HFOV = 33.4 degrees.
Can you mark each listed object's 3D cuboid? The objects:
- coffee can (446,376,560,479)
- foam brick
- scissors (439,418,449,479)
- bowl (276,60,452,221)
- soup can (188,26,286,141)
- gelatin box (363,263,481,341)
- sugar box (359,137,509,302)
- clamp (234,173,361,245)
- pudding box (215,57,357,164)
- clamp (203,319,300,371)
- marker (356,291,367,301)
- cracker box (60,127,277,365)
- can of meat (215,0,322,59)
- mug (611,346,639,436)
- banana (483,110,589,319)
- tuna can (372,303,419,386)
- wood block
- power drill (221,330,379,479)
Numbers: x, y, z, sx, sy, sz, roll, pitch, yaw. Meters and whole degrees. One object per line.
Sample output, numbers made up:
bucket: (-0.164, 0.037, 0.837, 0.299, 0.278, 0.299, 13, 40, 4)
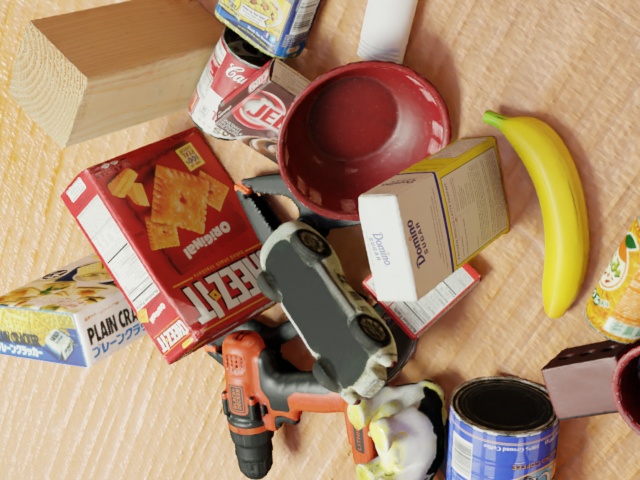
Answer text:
coffee can: (0.170, 0.214, 1.006, 0.103, 0.102, 0.140, 16, 118, 34)
foam brick: (0.245, 0.122, 0.941, 0.078, 0.052, 0.051, -19, 96, 41)
scissors: (0.155, 0.251, 1.093, 0.096, 0.016, 0.202, -23, 93, 42)
bowl: (0.036, -0.100, 0.981, 0.055, 0.162, 0.162, -108, 25, -56)
soup can: (-0.085, -0.159, 1.078, 0.068, 0.068, 0.102, 46, 131, 14)
gelatin box: (0.096, 0.040, 1.010, 0.089, 0.030, 0.073, -43, 76, -1)
sugar box: (0.101, -0.021, 0.913, 0.048, 0.175, 0.093, 0, 109, 39)
clamp: (-0.007, 0.001, 1.095, 0.210, 0.036, 0.165, 27, 110, 29)
pudding box: (-0.031, -0.116, 1.033, 0.113, 0.039, 0.090, 29, 141, -28)
clamp: (-0.054, 0.137, 1.201, 0.172, 0.039, 0.120, -3, 103, 39)
marker: (0.002, 0.039, 1.125, 0.121, 0.020, 0.020, 35, 127, 23)
cracker box: (-0.145, 0.000, 1.131, 0.214, 0.163, 0.072, 56, 134, 6)
can of meat: (-0.047, -0.234, 1.024, 0.102, 0.057, 0.084, 40, 131, 20)
mug: (0.300, 0.102, 0.867, 0.093, 0.081, 0.117, 29, 125, 27)
banana: (0.201, -0.026, 0.928, 0.070, 0.037, 0.198, -6, 104, 59)
tuna can: (0.063, 0.102, 1.058, 0.034, 0.085, 0.086, 29, 124, 28)
wood block: (-0.193, -0.175, 1.066, 0.091, 0.205, 0.090, 43, 130, 17)
power drill: (-0.018, 0.194, 1.145, 0.188, 0.057, 0.184, 7, 118, 25)
